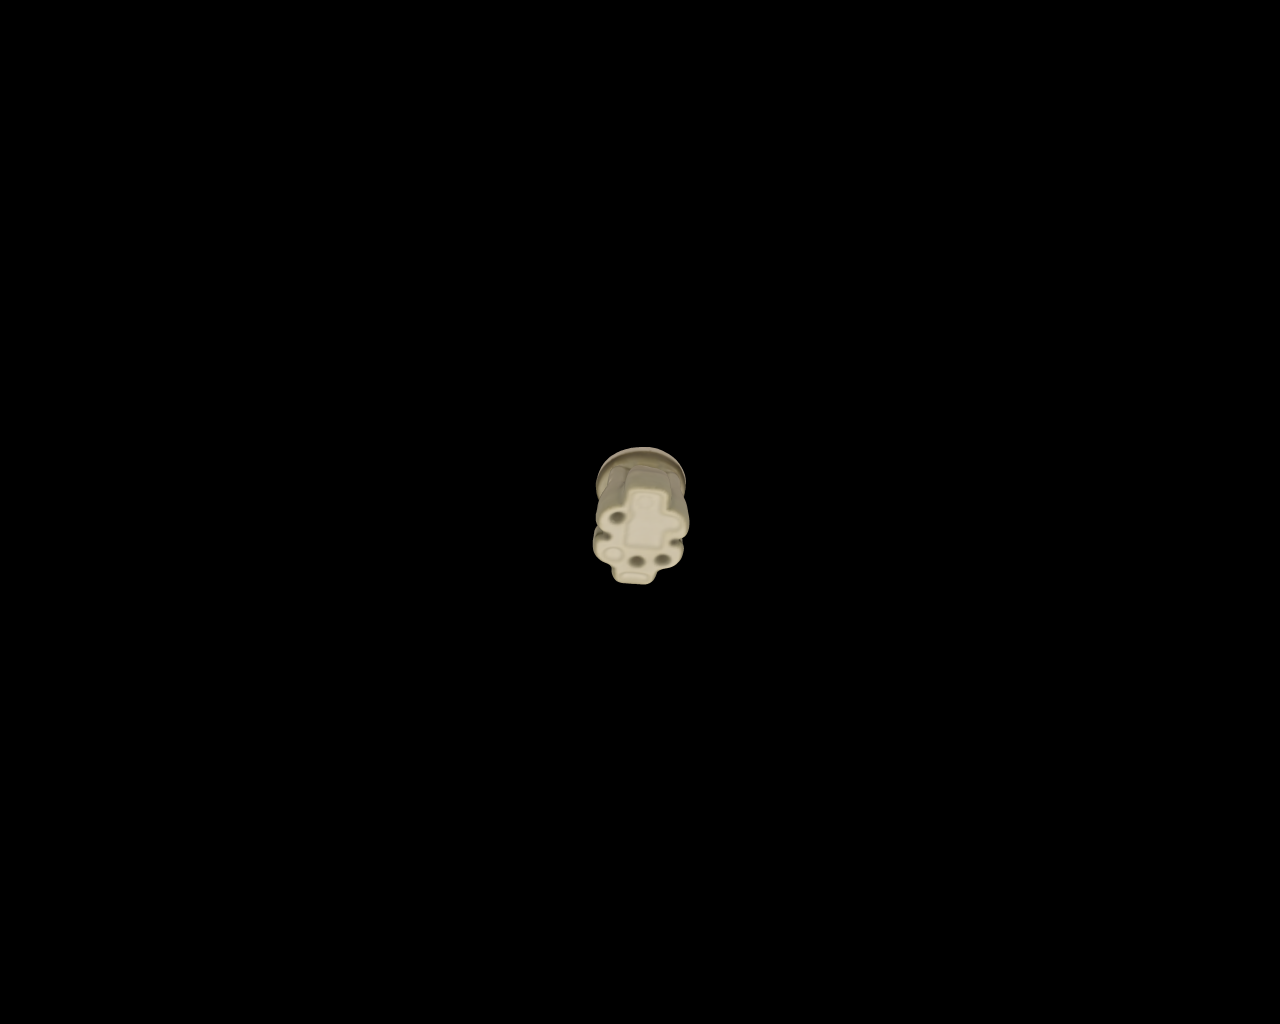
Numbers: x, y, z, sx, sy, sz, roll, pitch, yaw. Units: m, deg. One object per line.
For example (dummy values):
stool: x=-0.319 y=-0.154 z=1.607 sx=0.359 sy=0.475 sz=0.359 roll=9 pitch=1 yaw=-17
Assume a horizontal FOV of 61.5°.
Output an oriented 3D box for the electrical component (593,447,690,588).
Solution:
electrical component: x=0.001 y=-0.003 z=0.650 sx=0.058 sy=0.078 sz=0.057 roll=5 pitch=40 yaw=-4
